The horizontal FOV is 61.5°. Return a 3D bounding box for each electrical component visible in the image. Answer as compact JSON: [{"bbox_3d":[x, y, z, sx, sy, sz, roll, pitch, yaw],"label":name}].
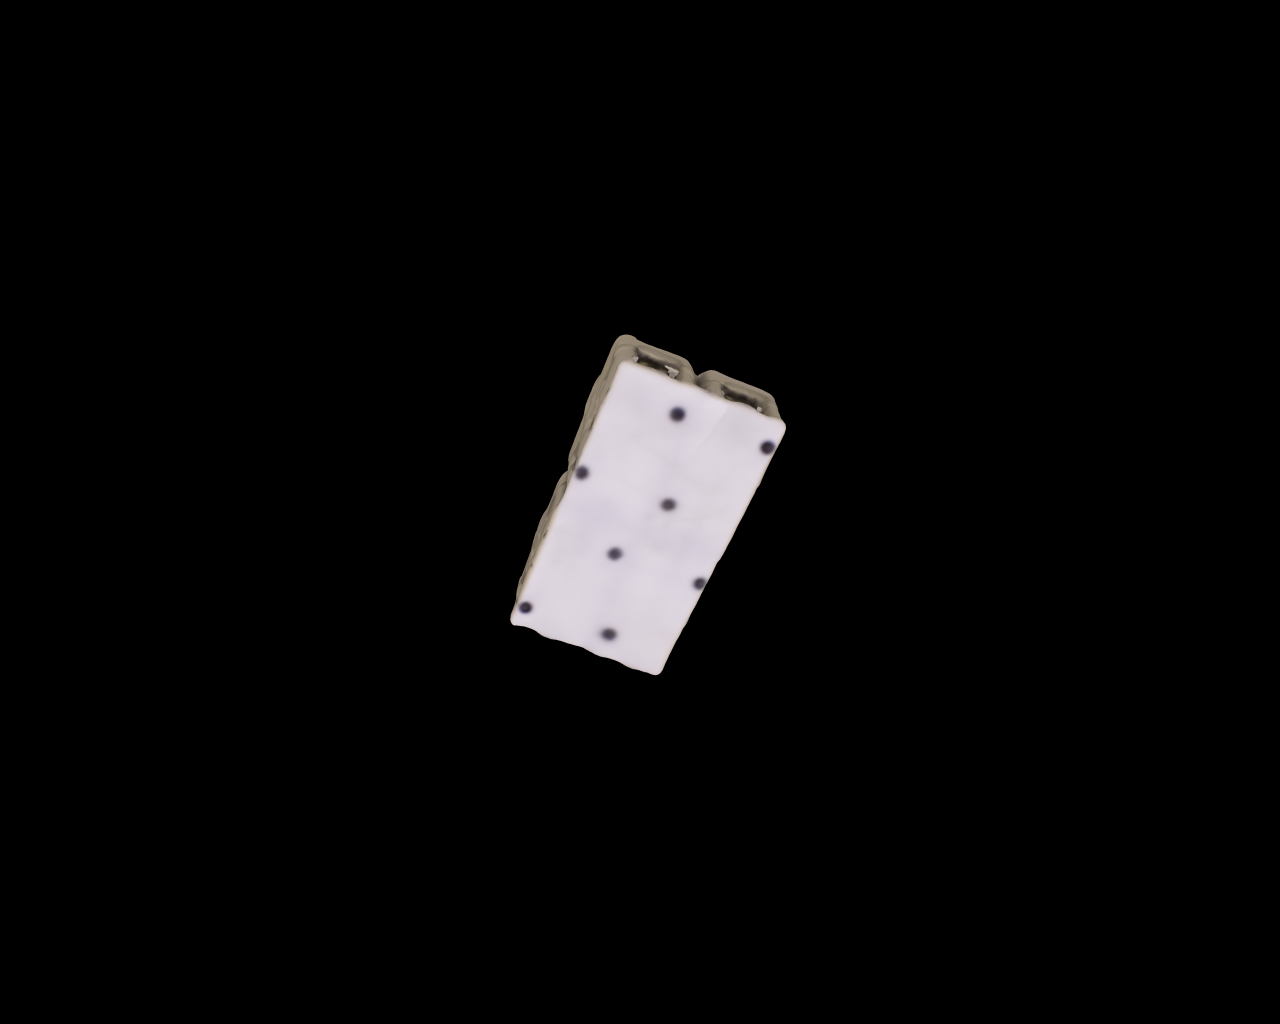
[{"bbox_3d":[0.001,-0.003,0.650,0.105,0.186,0.060,20,24,-9],"label":"electrical component"}]
